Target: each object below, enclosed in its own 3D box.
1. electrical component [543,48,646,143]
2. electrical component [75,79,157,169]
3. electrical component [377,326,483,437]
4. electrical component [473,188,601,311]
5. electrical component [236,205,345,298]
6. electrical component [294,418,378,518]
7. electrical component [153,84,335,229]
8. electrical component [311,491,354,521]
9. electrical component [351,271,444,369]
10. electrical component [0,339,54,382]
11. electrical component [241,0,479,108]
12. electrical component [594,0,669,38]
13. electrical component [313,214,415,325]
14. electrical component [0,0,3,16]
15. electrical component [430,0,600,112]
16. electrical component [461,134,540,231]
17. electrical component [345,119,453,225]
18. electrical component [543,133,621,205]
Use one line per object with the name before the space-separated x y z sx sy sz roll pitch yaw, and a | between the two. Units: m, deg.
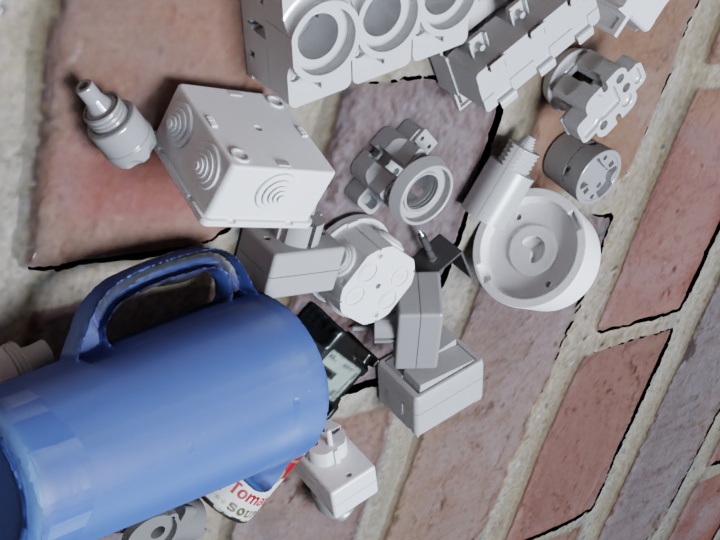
electrical component | 0.193 -0.153 0.912 0.078 0.057 0.058 -47 141 -2
electrical component | -0.153 -0.092 0.660 0.035 0.035 0.061 -42 139 -8
electrical component | 0.071 0.097 1.003 0.096 0.062 0.061 -27 137 -24
electrical component | 0.163 -0.014 0.965 0.108 0.108 0.060 -56 146 10
electrical component | -0.049 -0.025 0.802 0.066 0.047 0.076 -7 126 -39
electrical component | -0.029 0.158 0.944 0.047 0.083 0.075 -29 137 -22
electrical component | -0.075 -0.074 0.698 0.100 0.099 0.048 -1 135 -43
electrical component | -0.023 0.218 1.032 0.043 0.043 0.062 -32 139 -19
electrical component | 0.030 0.044 0.930 0.076 0.047 0.083 -1 143 -2
electrical component | -0.234 0.067 0.710 0.062 0.048 0.048 -29 138 -33
electrical component | 0.002 -0.177 0.711 0.150 0.062 0.089 -25 136 -26
electrical component | 0.224 -0.231 0.889 0.064 0.042 0.081 18 109 -51
electrical component | 0.000 0.000 0.866 0.080 0.051 0.080 -25 136 -27
electrical component | -0.197 -0.162 0.555 0.062 0.048 0.048 -57 141 1
electrical component | 0.118 -0.180 0.816 0.121 0.063 0.078 -40 141 -10
electrical component | 0.126 -0.079 0.923 0.043 0.043 0.081 14 111 -48
electrical component | 0.035 -0.071 0.834 0.078 0.057 0.058 -49 141 1
electrical component | 0.200 -0.094 0.976 0.055 0.047 0.055 -25 136 -27
